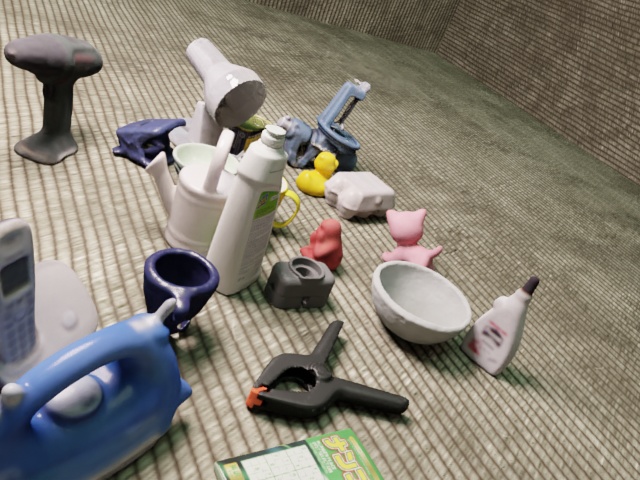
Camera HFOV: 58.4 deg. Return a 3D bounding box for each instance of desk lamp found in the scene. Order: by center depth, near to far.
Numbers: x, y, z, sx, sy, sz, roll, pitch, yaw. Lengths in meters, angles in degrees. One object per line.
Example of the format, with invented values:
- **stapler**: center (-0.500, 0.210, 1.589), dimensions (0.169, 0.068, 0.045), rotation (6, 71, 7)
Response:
- **desk lamp**: center (-0.220, -0.275, 1.141), dimensions (0.202, 0.213, 0.118), rotation (38, 33, 26)

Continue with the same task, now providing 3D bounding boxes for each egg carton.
- **egg carton**: center (0.085, -0.093, 1.202), dimensions (0.151, 0.069, 0.107), rotation (-7, 41, -42)

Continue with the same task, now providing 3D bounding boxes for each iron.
- **iron**: center (-0.228, 0.145, 0.513), dimensions (0.118, 0.141, 0.259), rotation (34, 31, 19)

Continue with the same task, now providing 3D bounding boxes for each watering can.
- **watering can**: center (-0.174, -0.077, 0.866), dimensions (0.173, 0.194, 0.100), rotation (7, 33, -27)

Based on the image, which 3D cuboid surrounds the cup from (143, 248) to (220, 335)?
- **cup**: center (-0.178, 0.079, 0.706), dimensions (0.092, 0.095, 0.117), rotation (10, 31, -21)

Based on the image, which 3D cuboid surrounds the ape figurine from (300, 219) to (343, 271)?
- **ape figurine**: center (0.009, 0.003, 0.965), dimensions (0.076, 0.092, 0.078), rotation (27, 29, 7)

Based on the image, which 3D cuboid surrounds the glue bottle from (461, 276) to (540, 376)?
- **glue bottle**: center (0.285, 0.123, 0.876), dimensions (0.078, 0.173, 0.037), rotation (39, 33, 26)

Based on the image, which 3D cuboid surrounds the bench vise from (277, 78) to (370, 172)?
- **bench vise**: center (0.020, -0.255, 1.270), dimensions (0.208, 0.220, 0.121), rotation (-5, 39, -40)

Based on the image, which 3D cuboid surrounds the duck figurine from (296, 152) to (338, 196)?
- **duck figurine**: center (0.001, -0.145, 1.212), dimensions (0.077, 0.086, 0.105), rotation (37, 32, 24)

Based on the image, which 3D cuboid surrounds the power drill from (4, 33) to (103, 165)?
- **power drill**: center (-0.436, -0.236, 0.931), dimensions (0.075, 0.208, 0.229), rotation (21, 29, -2)

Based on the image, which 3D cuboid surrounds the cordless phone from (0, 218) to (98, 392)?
- **cordless phone**: center (-0.290, 0.049, 0.584), dimensions (0.094, 0.185, 0.148), rotation (25, 29, 4)

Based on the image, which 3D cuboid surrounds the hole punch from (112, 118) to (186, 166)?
- **hole punch**: center (-0.318, -0.197, 1.069), dimensions (0.101, 0.091, 0.109), rotation (27, 29, 8)

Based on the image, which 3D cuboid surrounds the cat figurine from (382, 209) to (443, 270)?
- **cat figurine**: center (0.171, 0.001, 1.057), dimensions (0.067, 0.118, 0.127), rotation (-11, 43, -45)

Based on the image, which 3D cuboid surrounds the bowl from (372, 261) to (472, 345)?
- **bowl**: center (0.149, 0.110, 0.904), dimensions (0.167, 0.075, 0.167), rotation (17, 30, -10)
